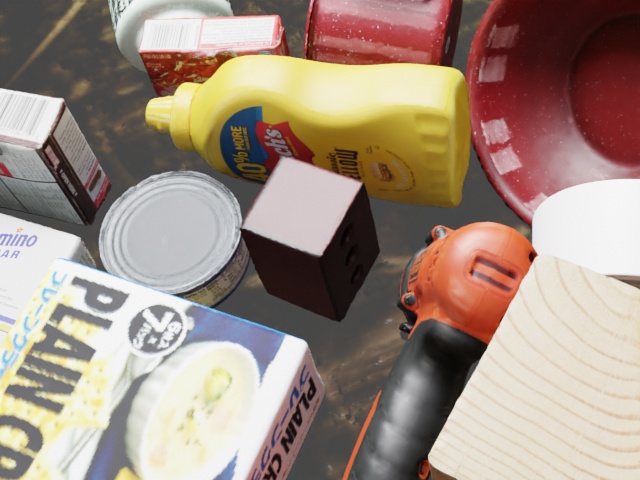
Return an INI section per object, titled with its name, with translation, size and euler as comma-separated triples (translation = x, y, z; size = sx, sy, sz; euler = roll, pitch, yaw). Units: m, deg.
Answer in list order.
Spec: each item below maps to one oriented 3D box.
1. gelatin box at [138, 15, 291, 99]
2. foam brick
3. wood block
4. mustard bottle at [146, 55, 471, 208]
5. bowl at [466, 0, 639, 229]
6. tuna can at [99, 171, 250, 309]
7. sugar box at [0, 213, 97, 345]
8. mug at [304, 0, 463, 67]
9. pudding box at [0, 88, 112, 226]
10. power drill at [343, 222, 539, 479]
[gelatin box]
translation = -0.061, -0.105, 0.672
size = 0.089, 0.073, 0.030
euler = 1, 59, 10
[foam brick]
translation = -0.004, 0.001, 0.594
size = 0.051, 0.078, 0.053
euler = 20, 66, 21
[wood block]
translation = 0.108, 0.107, 0.429
size = 0.090, 0.206, 0.090
euler = 24, 65, 22
[mustard bottle]
translation = -0.011, -0.066, 0.624
size = 0.192, 0.096, 0.058
euler = 7, 61, 15
[bowl]
translation = 0.158, -0.079, 0.591
size = 0.055, 0.162, 0.162
euler = -15, 50, -40
[tuna can]
translation = -0.085, 0.003, 0.633
size = 0.086, 0.034, 0.086
euler = -5, 58, 7
[sugar box]
translation = -0.210, 0.067, 0.611
size = 0.093, 0.048, 0.176
euler = 16, 59, 19
[mug]
translation = 0.041, -0.136, 0.650
size = 0.081, 0.117, 0.093
euler = 12, 60, 11
[pudding box]
translation = -0.197, -0.055, 0.657
size = 0.114, 0.090, 0.039
euler = 13, 63, 17
[power drill]
translation = 0.037, 0.084, 0.504
size = 0.057, 0.184, 0.187
euler = 23, 83, 3
